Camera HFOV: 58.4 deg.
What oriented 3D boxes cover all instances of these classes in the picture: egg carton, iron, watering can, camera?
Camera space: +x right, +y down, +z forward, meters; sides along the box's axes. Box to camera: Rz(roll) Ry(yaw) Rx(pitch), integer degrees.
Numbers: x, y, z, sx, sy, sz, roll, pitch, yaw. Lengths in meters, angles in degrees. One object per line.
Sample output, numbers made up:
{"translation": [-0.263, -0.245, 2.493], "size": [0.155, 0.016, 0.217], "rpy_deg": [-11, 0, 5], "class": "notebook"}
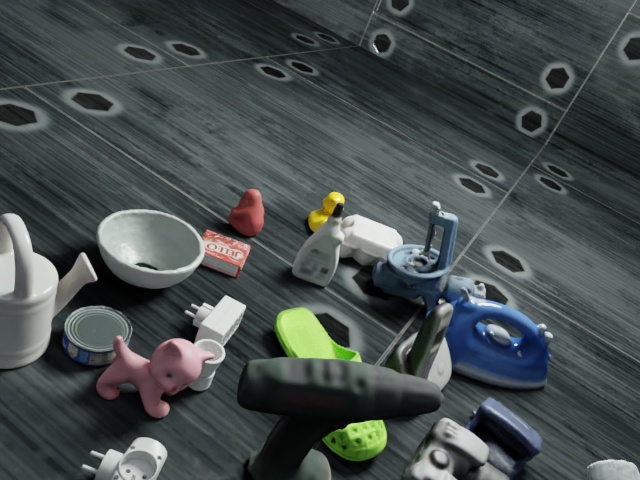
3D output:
{"translation": [0.105, 0.008, 1.210], "size": [0.150, 0.069, 0.107], "rpy_deg": [20, 31, -6], "class": "egg carton"}
{"translation": [0.327, 0.176, 1.036], "size": [0.258, 0.141, 0.118], "rpy_deg": [20, 31, -7], "class": "iron"}
{"translation": [-0.367, 0.052, 0.699], "size": [0.100, 0.194, 0.173], "rpy_deg": [34, 32, 17], "class": "watering can"}
{"translation": [0.189, 0.320, 0.761], "size": [0.136, 0.101, 0.143], "rpy_deg": [32, 32, 13], "class": "camera"}

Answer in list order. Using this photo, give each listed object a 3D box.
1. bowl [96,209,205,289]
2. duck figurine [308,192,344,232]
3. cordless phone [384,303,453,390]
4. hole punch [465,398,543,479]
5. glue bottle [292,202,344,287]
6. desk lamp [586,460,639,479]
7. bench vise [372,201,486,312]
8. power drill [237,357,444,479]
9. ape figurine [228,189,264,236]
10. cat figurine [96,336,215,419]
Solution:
{"translation": [-0.274, 0.026, 0.919], "size": [0.168, 0.074, 0.167], "rpy_deg": [17, 31, -11], "class": "bowl"}
{"translation": [0.022, -0.062, 1.244], "size": [0.077, 0.086, 0.105], "rpy_deg": [25, 31, 2], "class": "duck figurine"}
{"translation": [0.181, 0.167, 0.907], "size": [0.094, 0.185, 0.148], "rpy_deg": [37, 33, 21], "class": "cordless phone"}
{"translation": [0.285, 0.291, 0.880], "size": [0.108, 0.091, 0.101], "rpy_deg": [38, 34, 22], "class": "hole punch"}
{"translation": [0.010, 0.004, 1.051], "size": [0.078, 0.173, 0.037], "rpy_deg": [21, 31, -4], "class": "glue bottle"}
{"translation": [0.316, 0.371, 0.660], "size": [0.118, 0.213, 0.203], "rpy_deg": [17, 32, -12], "class": "desk lamp"}
{"translation": [0.230, 0.038, 1.104], "size": [0.208, 0.219, 0.121], "rpy_deg": [16, 32, -12], "class": "bench vise"}
{"translation": [0.004, 0.220, 0.682], "size": [0.230, 0.208, 0.075], "rpy_deg": [16, 32, -14], "class": "power drill"}
{"translation": [-0.139, -0.060, 1.126], "size": [0.078, 0.092, 0.076], "rpy_deg": [-3, 40, -37], "class": "ape figurine"}
{"translation": [-0.205, 0.158, 0.723], "size": [0.128, 0.117, 0.067], "rpy_deg": [21, 31, -5], "class": "cat figurine"}
